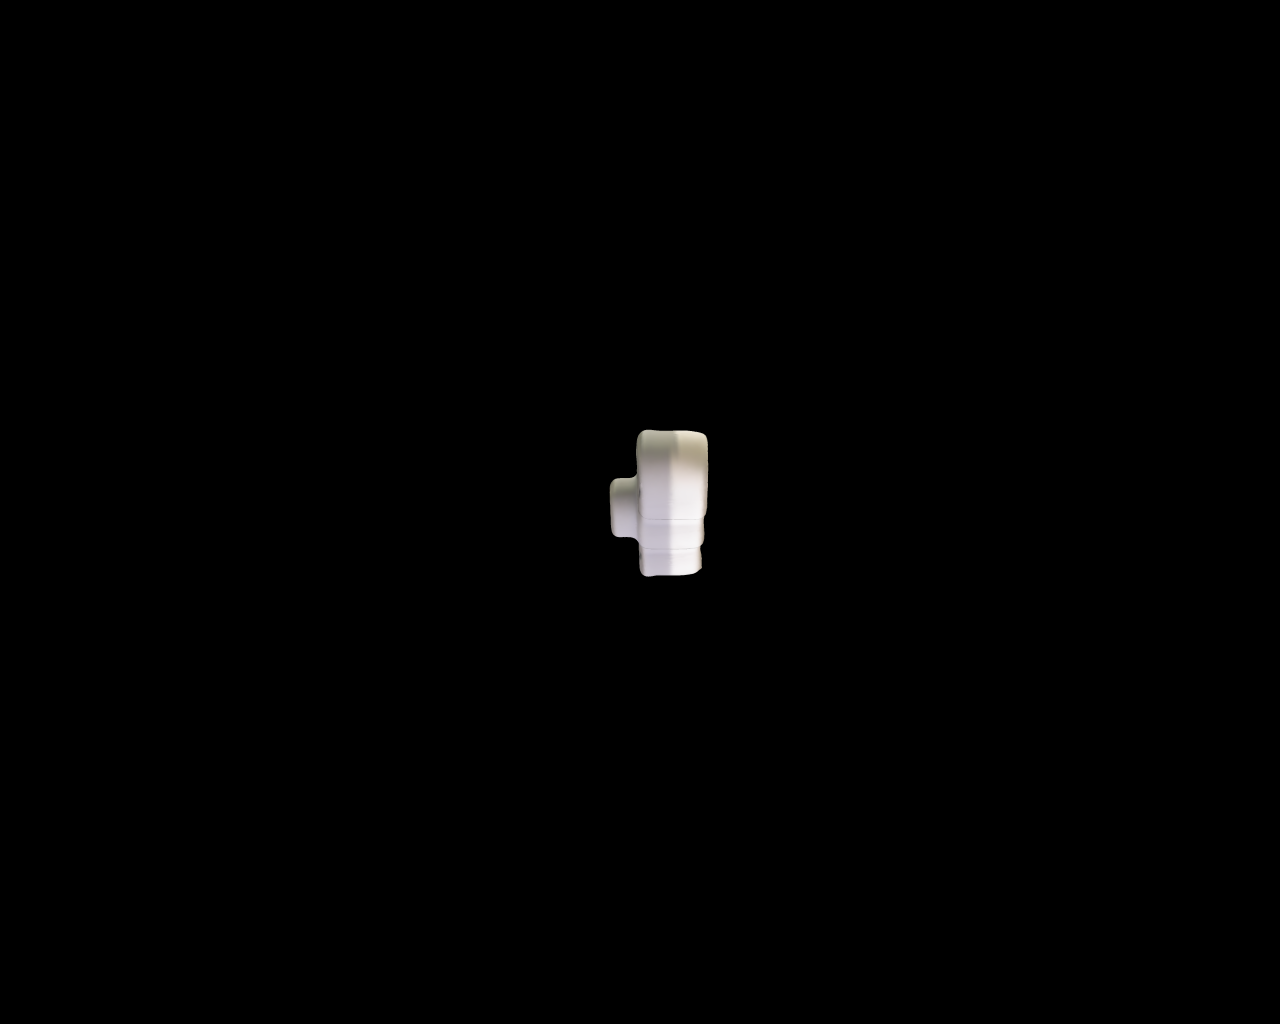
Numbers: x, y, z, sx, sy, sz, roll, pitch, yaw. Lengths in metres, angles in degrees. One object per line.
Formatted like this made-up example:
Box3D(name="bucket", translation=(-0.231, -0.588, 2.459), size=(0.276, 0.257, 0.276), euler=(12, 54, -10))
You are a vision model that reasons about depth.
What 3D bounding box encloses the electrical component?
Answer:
Box3D(name="electrical component", translation=(0.001, -0.003, 0.650), size=(0.074, 0.052, 0.138), euler=(0, -25, 0))
